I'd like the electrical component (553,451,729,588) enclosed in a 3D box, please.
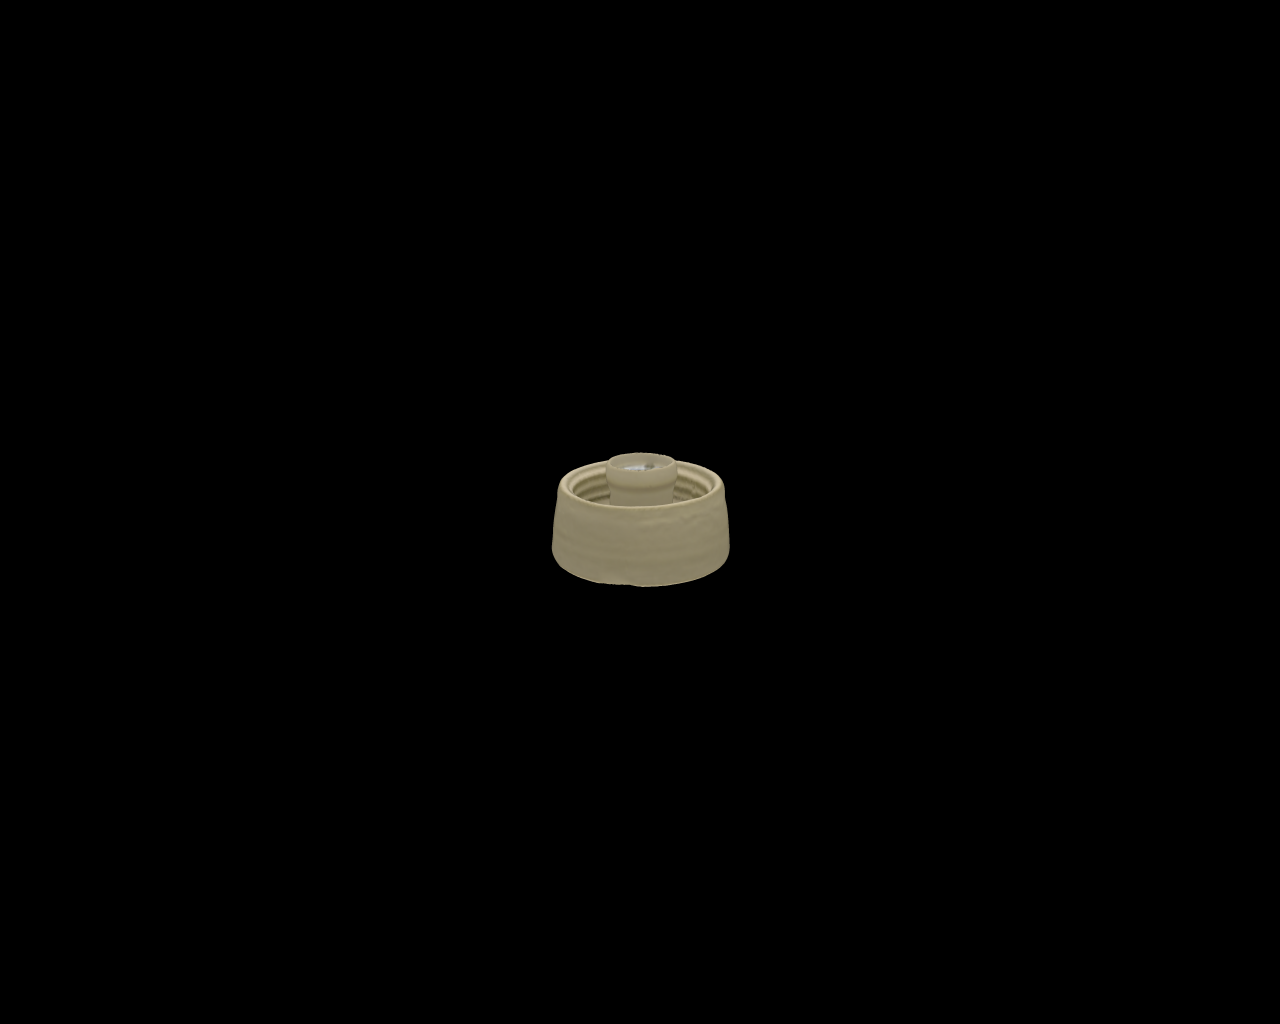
[{"bbox_3d":[0.001,-0.003,0.650,0.108,0.060,0.108,0,19,0],"label":"electrical component"}]
